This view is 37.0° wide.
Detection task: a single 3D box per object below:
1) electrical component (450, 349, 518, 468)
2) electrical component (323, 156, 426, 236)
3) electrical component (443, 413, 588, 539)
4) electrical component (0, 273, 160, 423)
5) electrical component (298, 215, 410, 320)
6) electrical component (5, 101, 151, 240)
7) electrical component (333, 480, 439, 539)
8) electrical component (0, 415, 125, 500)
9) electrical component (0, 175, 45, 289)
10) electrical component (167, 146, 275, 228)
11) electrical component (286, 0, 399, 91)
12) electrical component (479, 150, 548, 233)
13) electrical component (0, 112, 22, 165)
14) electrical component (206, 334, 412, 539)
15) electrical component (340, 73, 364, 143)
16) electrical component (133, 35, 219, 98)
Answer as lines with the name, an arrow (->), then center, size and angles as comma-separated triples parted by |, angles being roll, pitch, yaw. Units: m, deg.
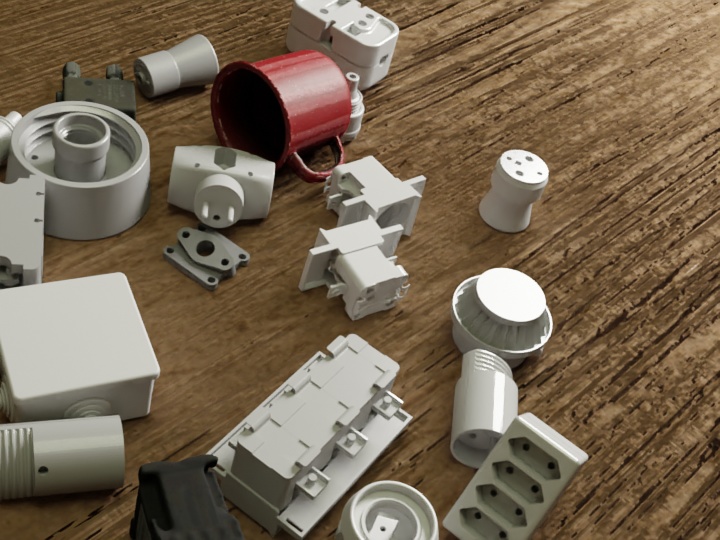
electrical component -> 0.086, 0.090, 0.733 | 0.043, 0.043, 0.081 | 14, 44, -3
electrical component -> 0.008, -0.055, 0.854 | 0.081, 0.042, 0.063 | -20, 53, -33
electrical component -> 0.102, 0.136, 0.677 | 0.047, 0.083, 0.076 | 36, 9, 18
electrical component -> -0.183, 0.054, 0.680 | 0.100, 0.048, 0.099 | -9, 50, -25
electrical component -> 0.000, 0.000, 0.797 | 0.081, 0.042, 0.063 | -17, 57, -30
electrical component -> -0.208, -0.081, 0.799 | 0.108, 0.060, 0.108 | 9, 44, -9
electrical component -> 0.013, 0.161, 0.630 | 0.058, 0.057, 0.078 | 16, 44, -1
electrical component -> -0.181, 0.110, 0.629 | 0.081, 0.043, 0.043 | -2, 47, -19
electrical component -> -0.240, -0.015, 0.726 | 0.050, 0.055, 0.089 | 2, 46, -16
electrical component -> -0.106, -0.058, 0.814 | 0.077, 0.043, 0.079 | 9, 32, -9
electrical component -> -0.018, -0.209, 0.986 | 0.095, 0.059, 0.054 | 34, 46, 17
electrical component -> 0.128, -0.065, 0.891 | 0.045, 0.055, 0.045 | 9, 45, -9
electrical component -> -0.277, -0.101, 0.816 | 0.035, 0.035, 0.061 | 22, 41, 4
electrical component -> -0.029, 0.099, 0.674 | 0.079, 0.063, 0.121 | 34, 46, 17
electrical component -> -0.013, -0.140, 0.917 | 0.035, 0.061, 0.035 | 9, 44, -9
electrical component -> -0.160, -0.171, 0.919 | 0.065, 0.044, 0.044 | -25, 57, -29
